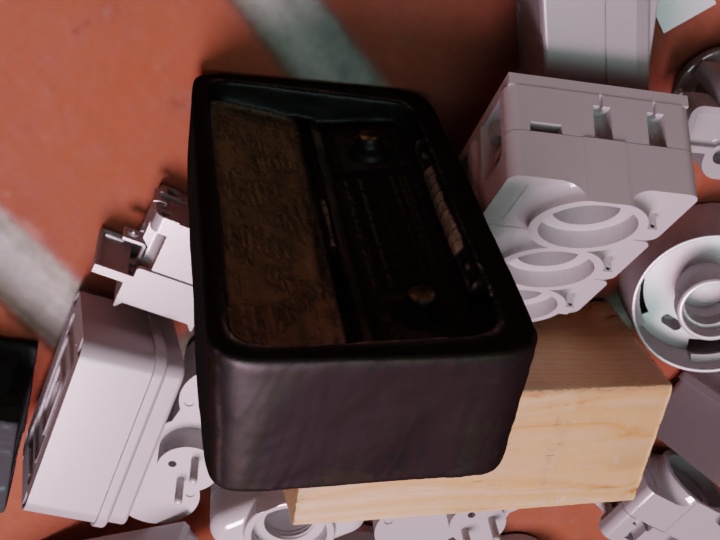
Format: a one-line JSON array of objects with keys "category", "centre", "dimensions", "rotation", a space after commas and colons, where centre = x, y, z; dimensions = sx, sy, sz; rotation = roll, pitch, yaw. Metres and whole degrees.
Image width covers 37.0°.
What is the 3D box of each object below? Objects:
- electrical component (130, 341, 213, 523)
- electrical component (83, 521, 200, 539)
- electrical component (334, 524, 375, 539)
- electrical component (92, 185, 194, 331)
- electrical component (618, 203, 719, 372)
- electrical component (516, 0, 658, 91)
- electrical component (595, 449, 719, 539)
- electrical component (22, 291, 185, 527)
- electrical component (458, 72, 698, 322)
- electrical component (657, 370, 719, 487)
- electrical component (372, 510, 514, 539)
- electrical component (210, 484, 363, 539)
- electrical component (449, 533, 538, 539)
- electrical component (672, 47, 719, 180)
[{"category": "electrical component", "centre": [-0.102, 0.107, 0.646], "dimensions": [0.052, 0.073, 0.138], "rotation": [26, 119, -20]}, {"category": "electrical component", "centre": [-0.165, 0.225, 0.685], "dimensions": [0.150, 0.089, 0.061], "rotation": [-16, 126, 27]}, {"category": "electrical component", "centre": [-0.001, 0.218, 0.732], "dimensions": [0.080, 0.080, 0.051], "rotation": [3, 128, -9]}, {"category": "electrical component", "centre": [-0.102, -0.009, 0.593], "dimensions": [0.081, 0.042, 0.063], "rotation": [20, 115, -19]}, {"category": "electrical component", "centre": [0.206, 0.010, 0.643], "dimensions": [0.099, 0.064, 0.099], "rotation": [3, 116, 5]}, {"category": "electrical component", "centre": [0.112, -0.120, 0.532], "dimensions": [0.061, 0.061, 0.096], "rotation": [-10, 124, 0]}, {"category": "electrical component", "centre": [0.210, 0.162, 0.736], "dimensions": [0.089, 0.050, 0.055], "rotation": [28, 116, -22]}, {"category": "electrical component", "centre": [-0.147, 0.079, 0.610], "dimensions": [0.057, 0.078, 0.113], "rotation": [17, 108, -23]}, {"category": "electrical component", "centre": [0.094, -0.028, 0.547], "dimensions": [0.089, 0.061, 0.150], "rotation": [6, 156, -10]}, {"category": "electrical component", "centre": [0.243, 0.113, 0.668], "dimensions": [0.078, 0.113, 0.057], "rotation": [36, 94, -26]}, {"category": "electrical component", "centre": [0.073, 0.152, 0.700], "dimensions": [0.138, 0.073, 0.052], "rotation": [-26, 122, 10]}, {"category": "electrical component", "centre": [-0.047, 0.149, 0.692], "dimensions": [0.095, 0.059, 0.053], "rotation": [-23, 123, 8]}, {"category": "electrical component", "centre": [0.113, 0.230, 0.756], "dimensions": [0.138, 0.073, 0.052], "rotation": [20, 119, -19]}, {"category": "electrical component", "centre": [0.199, -0.084, 0.569], "dimensions": [0.078, 0.057, 0.058], "rotation": [4, 123, -9]}]
